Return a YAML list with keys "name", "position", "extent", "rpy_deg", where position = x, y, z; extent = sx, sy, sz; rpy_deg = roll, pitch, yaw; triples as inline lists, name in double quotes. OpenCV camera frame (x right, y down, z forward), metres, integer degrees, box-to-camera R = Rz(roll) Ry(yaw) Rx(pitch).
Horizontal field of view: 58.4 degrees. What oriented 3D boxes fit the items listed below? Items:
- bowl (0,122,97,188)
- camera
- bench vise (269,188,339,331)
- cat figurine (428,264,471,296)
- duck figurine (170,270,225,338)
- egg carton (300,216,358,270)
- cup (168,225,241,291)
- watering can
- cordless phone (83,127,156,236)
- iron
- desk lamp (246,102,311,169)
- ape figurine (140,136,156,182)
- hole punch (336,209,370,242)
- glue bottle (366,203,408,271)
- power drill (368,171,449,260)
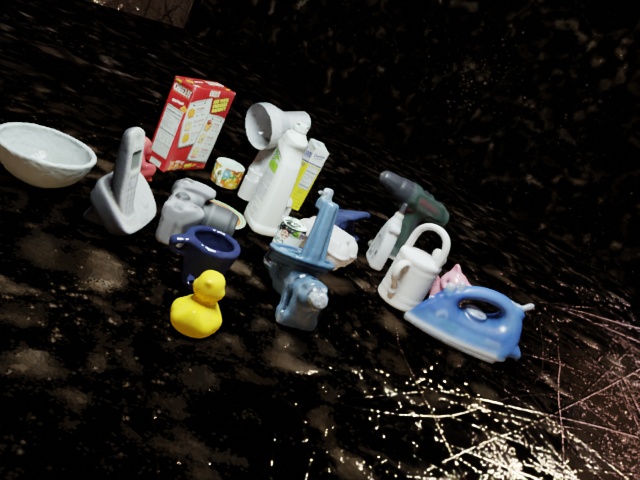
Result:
- name: "bowl"
  position: [-0.489, -0.138, 1.009]
  extent: [0.167, 0.074, 0.167]
  rpy_deg: [24, 20, -9]
- name: "camera"
  position: [-0.223, -0.046, 1.077]
  extent: [0.137, 0.101, 0.143]
  rpy_deg: [22, 20, -13]
- name: "bench vise"
  position: [-0.005, 0.033, 0.983]
  extent: [0.122, 0.219, 0.206]
  rpy_deg: [9, 26, -40]
- name: "cat figurine"
  position: [0.295, 0.101, 1.344]
  extent: [0.067, 0.117, 0.127]
  rpy_deg: [10, 26, -39]
- name: "duck figurine"
  position: [-0.171, 0.087, 0.840]
  extent: [0.077, 0.086, 0.104]
  rpy_deg: [26, 20, -2]
- name: "egg carton"
  position: [0.012, 0.005, 1.295]
  extent: [0.150, 0.069, 0.107]
  rpy_deg: [34, 21, 18]
- name: "cup"
  position: [-0.197, 0.036, 0.920]
  extent: [0.118, 0.095, 0.091]
  rpy_deg: [9, 26, -40]
- name: "watering can"
  position: [0.216, 0.052, 1.254]
  extent: [0.101, 0.194, 0.173]
  rpy_deg: [31, 20, 10]
- name: "cordless phone"
  position: [-0.321, -0.111, 0.990]
  extent: [0.094, 0.185, 0.147]
  rpy_deg: [25, 20, -4]
- name: "iron"
  position: [0.321, 0.154, 1.212]
  extent: [0.259, 0.141, 0.118]
  rpy_deg: [22, 20, -13]
- name: "desk lamp"
  position: [-0.122, -0.266, 1.580]
  extent: [0.204, 0.213, 0.117]
  rpy_deg: [2, 32, -50]
- name: "ape figurine"
  position: [-0.382, -0.176, 1.211]
  extent: [0.076, 0.092, 0.077]
  rpy_deg: [6, 29, -45]
- name: "hole punch"
  position: [0.059, -0.051, 1.458]
  extent: [0.101, 0.091, 0.109]
  rpy_deg: [35, 22, 22]
- name: "glue bottle"
  position: [0.168, -0.014, 1.385]
  extent: [0.037, 0.173, 0.078]
  rpy_deg: [22, 21, -14]
- name: "power drill"
  position: [0.213, -0.053, 1.485]
  extent: [0.230, 0.208, 0.075]
  rpy_deg: [18, 22, -23]
